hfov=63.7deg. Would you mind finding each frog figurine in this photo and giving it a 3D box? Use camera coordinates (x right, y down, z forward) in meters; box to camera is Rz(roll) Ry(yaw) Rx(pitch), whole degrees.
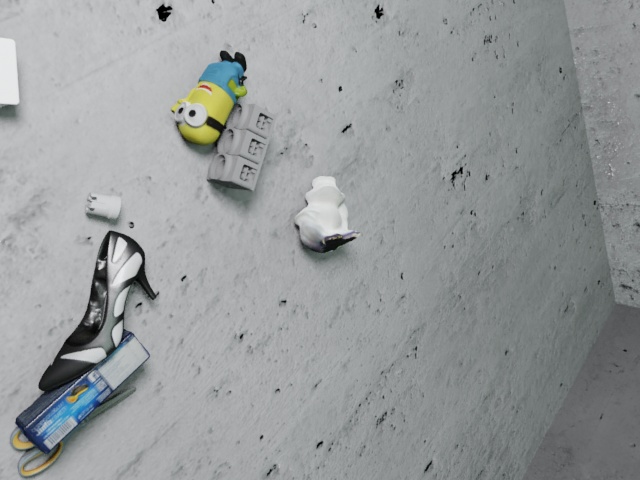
[{"bbox_3d":[0.003,-0.057,1.134,0.138,0.120,0.161,-13,69,-31],"label":"frog figurine"}]
